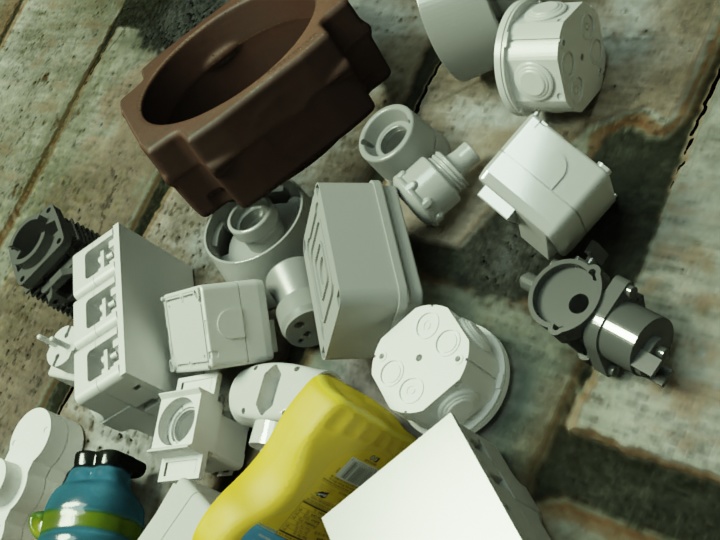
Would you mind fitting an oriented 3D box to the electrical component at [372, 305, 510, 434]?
[{"bbox_3d":[0.052,0.066,0.696,0.080,0.051,0.080,-21,53,30],"label":"electrical component"}]

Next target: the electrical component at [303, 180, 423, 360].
[{"bbox_3d":[0.000,0.000,0.753,0.078,0.057,0.113,106,158,-49],"label":"electrical component"}]

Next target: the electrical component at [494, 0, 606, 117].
[{"bbox_3d":[0.130,-0.146,0.740,0.051,0.080,0.080,7,70,37],"label":"electrical component"}]

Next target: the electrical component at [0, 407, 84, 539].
[{"bbox_3d":[-0.295,0.180,0.902,0.052,0.074,0.138,9,71,43],"label":"electrical component"}]

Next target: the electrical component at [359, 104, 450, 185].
[{"bbox_3d":[0.032,-0.092,0.812,0.055,0.047,0.055,-20,53,30],"label":"electrical component"}]

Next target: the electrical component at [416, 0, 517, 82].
[{"bbox_3d":[0.089,-0.199,0.791,0.060,0.108,0.108,-15,56,26],"label":"electrical component"}]

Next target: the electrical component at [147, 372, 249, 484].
[{"bbox_3d":[-0.116,0.121,0.796,0.042,0.064,0.081,-13,57,36],"label":"electrical component"}]

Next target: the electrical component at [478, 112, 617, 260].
[{"bbox_3d":[0.119,-0.048,0.684,0.062,0.096,0.061,42,95,17],"label":"electrical component"}]

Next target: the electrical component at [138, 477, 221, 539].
[{"bbox_3d":[-0.120,0.201,0.750,0.061,0.062,0.096,33,88,46],"label":"electrical component"}]

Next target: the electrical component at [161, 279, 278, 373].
[{"bbox_3d":[-0.109,0.044,0.821,0.096,0.061,0.061,-13,84,59],"label":"electrical component"}]

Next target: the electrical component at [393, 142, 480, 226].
[{"bbox_3d":[0.058,-0.066,0.777,0.062,0.048,0.048,-42,45,3],"label":"electrical component"}]

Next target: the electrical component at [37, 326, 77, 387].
[{"bbox_3d":[-0.241,0.072,0.921,0.066,0.077,0.047,4,68,41],"label":"electrical component"}]

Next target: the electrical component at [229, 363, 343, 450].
[{"bbox_3d":[-0.056,0.109,0.766,0.077,0.043,0.079,-3,63,39],"label":"electrical component"}]

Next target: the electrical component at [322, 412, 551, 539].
[{"bbox_3d":[0.065,0.190,0.603,0.105,0.060,0.186,-41,45,13],"label":"electrical component"}]

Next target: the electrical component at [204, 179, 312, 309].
[{"bbox_3d":[-0.075,-0.025,0.867,0.099,0.064,0.099,-17,46,18],"label":"electrical component"}]

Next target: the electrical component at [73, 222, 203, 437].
[{"bbox_3d":[-0.184,0.051,0.876,0.062,0.089,0.150,-31,48,22],"label":"electrical component"}]

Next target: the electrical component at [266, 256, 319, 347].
[{"bbox_3d":[-0.043,0.024,0.807,0.045,0.045,0.055,-37,47,17],"label":"electrical component"}]
